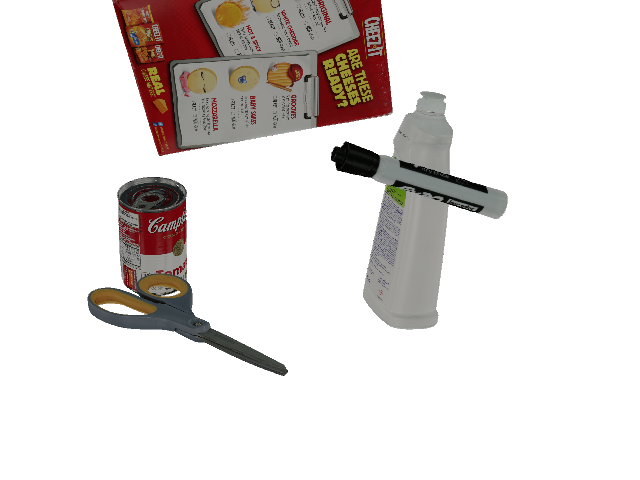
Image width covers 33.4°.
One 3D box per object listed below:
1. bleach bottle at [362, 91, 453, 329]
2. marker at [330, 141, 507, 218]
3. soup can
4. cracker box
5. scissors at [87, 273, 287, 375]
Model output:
[{"bbox_3d":[0.105,-0.036,1.172,0.068,0.251,0.103,0,22,-23],"label":"bleach bottle"},{"bbox_3d":[0.063,-0.038,0.676,0.121,0.020,0.020,16,-6,-19],"label":"marker"},{"bbox_3d":[-0.168,-0.003,1.075,0.068,0.102,0.068,2,31,-2],"label":"soup can"},{"bbox_3d":[-0.055,-0.171,0.914,0.213,0.164,0.072,-11,44,0],"label":"cracker box"},{"bbox_3d":[-0.097,0.064,0.877,0.202,0.016,0.096,12,26,22],"label":"scissors"}]
